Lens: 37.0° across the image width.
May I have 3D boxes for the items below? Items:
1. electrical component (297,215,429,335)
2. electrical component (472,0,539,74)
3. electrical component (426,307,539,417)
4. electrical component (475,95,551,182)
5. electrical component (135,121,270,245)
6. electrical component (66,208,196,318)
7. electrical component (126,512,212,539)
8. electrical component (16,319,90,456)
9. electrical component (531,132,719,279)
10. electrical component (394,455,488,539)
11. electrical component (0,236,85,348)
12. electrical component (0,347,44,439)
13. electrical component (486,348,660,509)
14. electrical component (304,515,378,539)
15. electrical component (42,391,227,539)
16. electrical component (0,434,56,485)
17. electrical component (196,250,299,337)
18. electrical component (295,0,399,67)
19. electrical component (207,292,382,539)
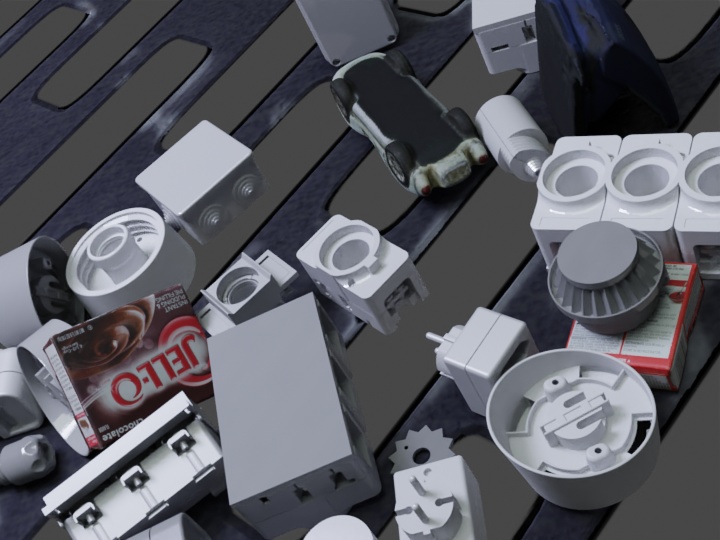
[{"bbox_3d":[0.000,0.000,0.831,0.050,0.055,0.089,-46,46,-14],"label":"electrical component"},{"bbox_3d":[0.152,-0.251,0.967,0.089,0.061,0.150,-12,47,19],"label":"electrical component"},{"bbox_3d":[0.078,0.060,0.728,0.077,0.065,0.047,19,63,39],"label":"electrical component"},{"bbox_3d":[0.127,-0.100,0.860,0.043,0.043,0.081,-28,44,3],"label":"electrical component"},{"bbox_3d":[-0.142,-0.079,0.983,0.100,0.048,0.100,-43,45,-12],"label":"electrical component"},{"bbox_3d":[-0.206,-0.006,0.944,0.108,0.060,0.108,-15,46,16],"label":"electrical component"},{"bbox_3d":[-0.126,0.217,0.708,0.059,0.053,0.095,-27,44,5],"label":"electrical component"},{"bbox_3d":[-0.229,0.089,0.849,0.099,0.099,0.064,19,56,39],"label":"electrical component"},{"bbox_3d":[0.206,-0.048,0.759,0.150,0.061,0.089,2,53,30],"label":"electrical component"},{"bbox_3d":[0.045,0.153,0.657,0.047,0.075,0.083,-18,46,14],"label":"electrical component"},{"bbox_3d":[-0.277,0.024,0.929,0.064,0.099,0.099,-17,46,23],"label":"electrical component"},{"bbox_3d":[-0.314,0.106,0.908,0.095,0.053,0.059,-18,45,13],"label":"electrical component"},{"bbox_3d":[0.135,0.097,0.667,0.099,0.064,0.099,-15,46,16],"label":"electrical component"},{"bbox_3d":[-0.044,0.207,0.658,0.138,0.073,0.052,-47,46,-15],"label":"electrical component"},{"bbox_3d":[-0.152,0.153,0.767,0.121,0.078,0.063,-38,64,-6],"label":"electrical component"},{"bbox_3d":[-0.276,0.155,0.857,0.061,0.035,0.035,-22,45,11],"label":"electrical component"},{"bbox_3d":[-0.084,0.029,0.845,0.081,0.063,0.042,-43,45,-12],"label":"electrical component"},{"bbox_3d":[-0.018,-0.261,1.032,0.078,0.113,0.057,-22,42,10],"label":"electrical component"},{"bbox_3d":[-0.048,0.103,0.762,0.089,0.061,0.150,-24,44,7],"label":"electrical component"}]
